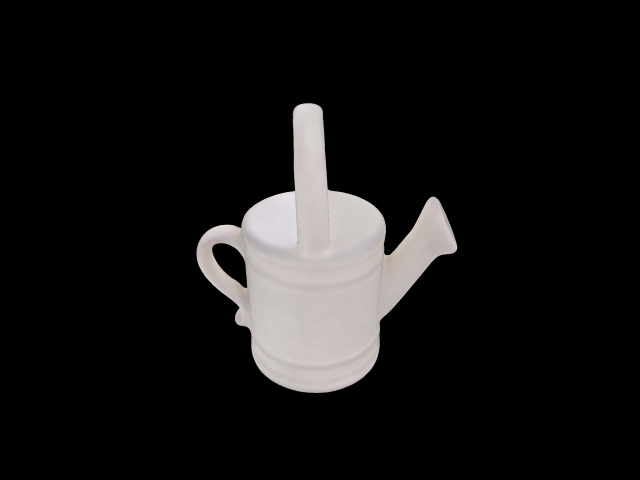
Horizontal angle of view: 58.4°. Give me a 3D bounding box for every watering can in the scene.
[{"bbox_3d":[0.004,0.000,0.402,0.173,0.194,0.100,-11,32,-17],"label":"watering can"}]
